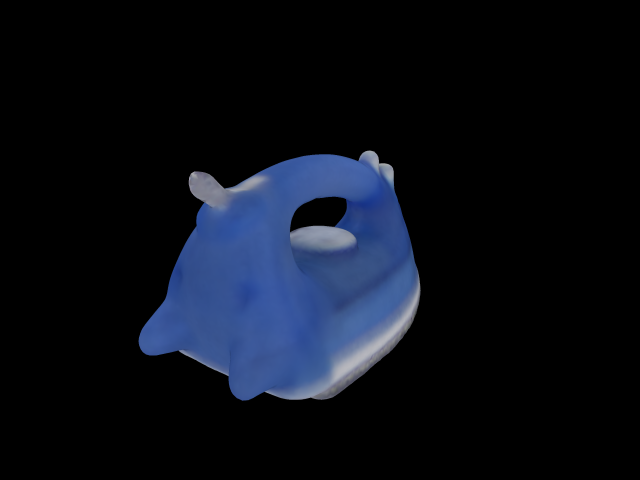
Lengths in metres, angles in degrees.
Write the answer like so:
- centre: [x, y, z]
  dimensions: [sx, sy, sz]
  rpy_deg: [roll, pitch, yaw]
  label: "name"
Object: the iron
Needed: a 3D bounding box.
- centre: [0.004, 0.001, 0.400]
  dimensions: [0.118, 0.141, 0.259]
  rpy_deg: [14, 24, 34]
  label: "iron"
